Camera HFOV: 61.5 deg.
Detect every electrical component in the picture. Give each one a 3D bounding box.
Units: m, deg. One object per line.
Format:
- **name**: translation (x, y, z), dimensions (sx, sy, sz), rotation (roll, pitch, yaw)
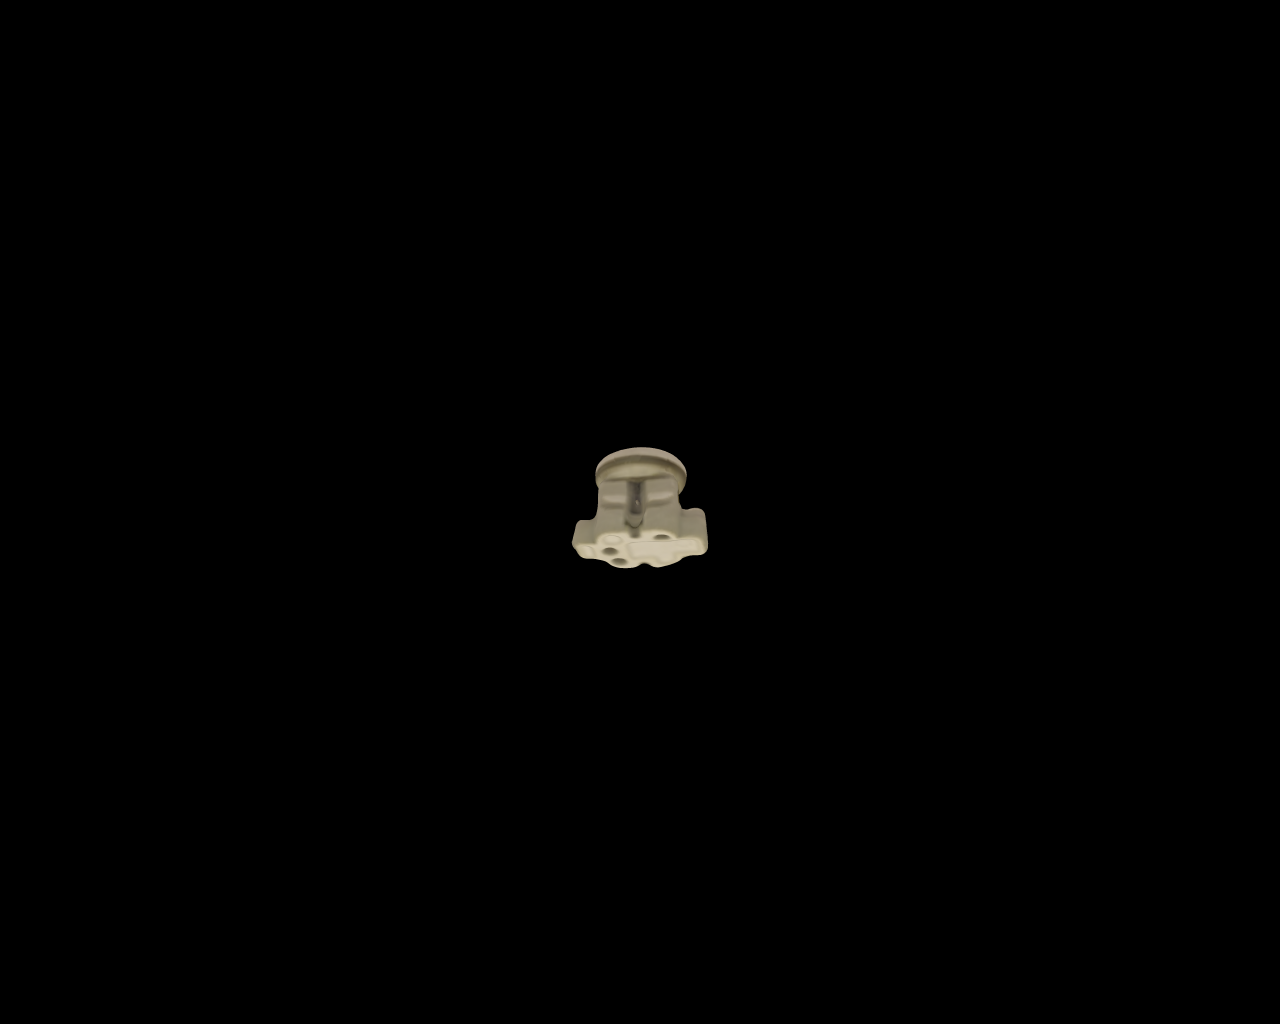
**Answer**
- **electrical component**: translation (0.001, -0.003, 0.650), dimensions (0.078, 0.057, 0.058), rotation (-4, -28, 7)
